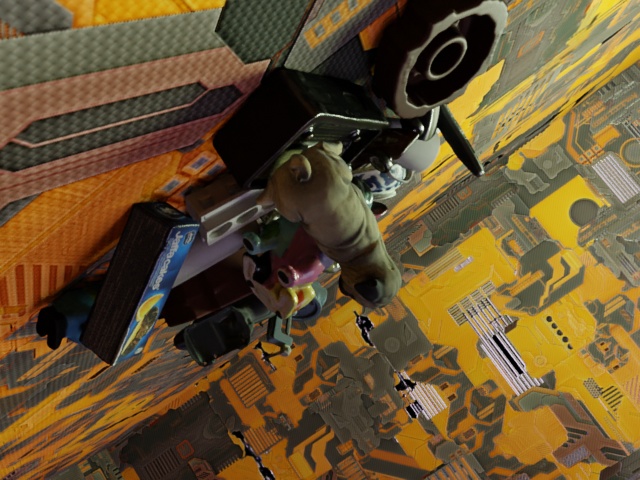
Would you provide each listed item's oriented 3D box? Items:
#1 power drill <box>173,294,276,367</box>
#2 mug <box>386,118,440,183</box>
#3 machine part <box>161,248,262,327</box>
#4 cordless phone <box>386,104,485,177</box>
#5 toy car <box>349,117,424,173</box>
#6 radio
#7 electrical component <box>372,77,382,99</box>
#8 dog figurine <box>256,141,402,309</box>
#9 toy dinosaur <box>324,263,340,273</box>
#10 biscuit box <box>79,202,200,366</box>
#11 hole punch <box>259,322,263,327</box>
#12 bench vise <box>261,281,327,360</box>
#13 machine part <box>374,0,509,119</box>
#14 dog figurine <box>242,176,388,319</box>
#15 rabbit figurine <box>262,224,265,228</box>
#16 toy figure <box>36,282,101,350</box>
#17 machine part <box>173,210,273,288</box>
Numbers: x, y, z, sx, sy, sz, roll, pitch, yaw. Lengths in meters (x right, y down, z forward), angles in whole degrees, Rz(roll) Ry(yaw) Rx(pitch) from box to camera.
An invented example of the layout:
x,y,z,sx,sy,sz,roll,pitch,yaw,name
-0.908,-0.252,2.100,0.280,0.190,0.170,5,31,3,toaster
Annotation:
x,y,z,sx,sy,sz,roll,pitch,yaw,name
-0.177,0.159,0.953,0.232,0.086,0.207,-26,177,0,power drill
0.137,-0.160,0.929,0.107,0.081,0.109,20,94,-32,mug
-0.170,0.066,0.923,0.201,0.087,0.201,-26,-178,-36,machine part
0.195,-0.167,0.836,0.089,0.184,0.146,-35,-178,22,cordless phone
0.080,-0.145,0.811,0.089,0.053,0.202,-46,-163,-10,toy car
-0.012,-0.132,0.669,0.131,0.073,0.229,-40,170,28,radio
0.101,-0.226,0.752,0.094,0.021,0.063,-34,171,-33,electrical component
0.029,-0.008,0.635,0.121,0.190,0.172,-38,168,14,dog figurine
-0.038,0.052,1.389,0.198,0.105,0.471,-18,152,-37,toy dinosaur
-0.224,0.053,0.667,0.202,0.063,0.059,-63,164,14,biscuit box
-0.204,0.152,1.223,0.092,0.142,0.115,-35,161,19,hole punch
-0.086,0.139,1.193,0.129,0.223,0.241,-34,-143,37,bench vise
0.147,-0.235,0.672,0.179,0.056,0.179,-28,154,-15,machine part
-0.002,-0.002,0.805,0.219,0.109,0.191,-36,156,-27,dog figurine
-0.052,0.012,1.072,0.159,0.121,0.170,16,157,-39,rabbit figurine
-0.301,0.094,0.762,0.089,0.082,0.180,-46,163,31,toy figure
-0.175,0.005,0.769,0.243,0.079,0.079,-32,169,-20,machine part
